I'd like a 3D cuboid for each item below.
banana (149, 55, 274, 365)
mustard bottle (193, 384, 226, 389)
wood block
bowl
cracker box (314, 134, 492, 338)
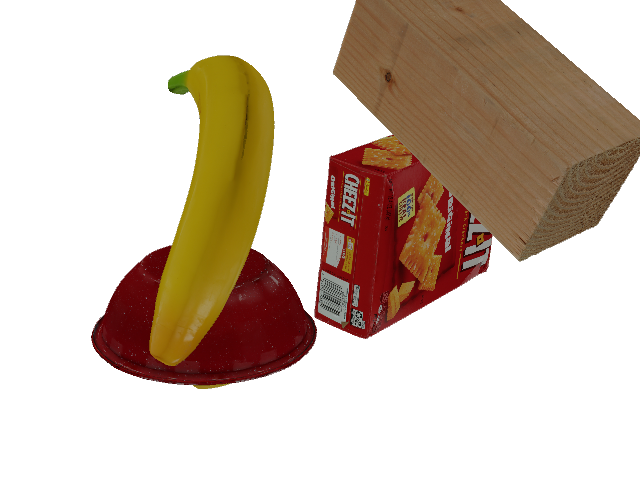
[{"bbox_3d":[-0.050,-0.032,0.519,0.037,0.198,0.070,24,-49,-25],"label":"banana"},{"bbox_3d":[-0.103,0.059,1.128,0.096,0.192,0.058,-18,33,-33],"label":"mustard bottle"},{"bbox_3d":[0.113,-0.096,0.743,0.090,0.091,0.206,-21,57,-34],"label":"wood block"},{"bbox_3d":[-0.082,0.042,0.760,0.162,0.055,0.162,2,21,-1],"label":"bowl"},{"bbox_3d":[0.091,-0.020,1.015,0.072,0.164,0.213,23,30,34],"label":"cracker box"}]
